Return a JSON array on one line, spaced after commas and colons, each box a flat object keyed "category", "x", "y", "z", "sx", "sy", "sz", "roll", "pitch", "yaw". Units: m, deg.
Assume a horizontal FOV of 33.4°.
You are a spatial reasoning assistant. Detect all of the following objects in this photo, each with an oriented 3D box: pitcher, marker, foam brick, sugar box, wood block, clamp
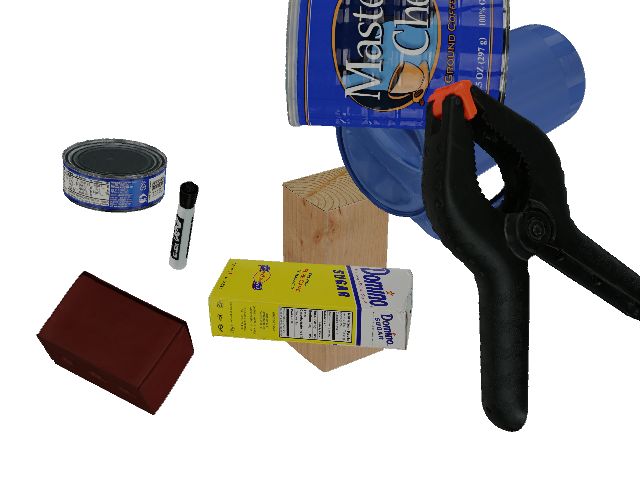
[{"category": "pitcher", "x": 0.148, "y": -0.116, "z": 1.032, "sx": 0.242, "sy": 0.149, "sz": 0.145, "roll": -27, "pitch": 46, "yaw": -33}, {"category": "marker", "x": -0.141, "y": -0.015, "z": 1.100, "sx": 0.020, "sy": 0.020, "sz": 0.121, "roll": 0, "pitch": -42, "yaw": -16}, {"category": "foam brick", "x": -0.127, "y": 0.065, "z": 0.672, "sx": 0.078, "sy": 0.051, "sz": 0.053, "roll": 24, "pitch": -25, "yaw": 14}, {"category": "sugar box", "x": -0.006, "y": 0.055, "z": 0.967, "sx": 0.176, "sy": 0.048, "sz": 0.093, "roll": 1, "pitch": 23, "yaw": 8}, {"category": "wood block", "x": 0.016, "y": 0.033, "z": 1.225, "sx": 0.090, "sy": 0.206, "sz": 0.090, "roll": -17, "pitch": 32, "yaw": -30}, {"category": "clamp", "x": 0.094, "y": 0.006, "z": 0.533, "sx": 0.120, "sy": 0.171, "sz": 0.039, "roll": -42, "pitch": 11, "yaw": -28}]

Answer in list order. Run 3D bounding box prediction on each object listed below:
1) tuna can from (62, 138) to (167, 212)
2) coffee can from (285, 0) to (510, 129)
[{"category": "tuna can", "x": -0.171, "y": -0.055, "z": 0.889, "sx": 0.086, "sy": 0.034, "sz": 0.086, "roll": 6, "pitch": 25, "yaw": -3}, {"category": "coffee can", "x": 0.051, "y": -0.126, "z": 0.719, "sx": 0.140, "sy": 0.103, "sz": 0.103, "roll": 3, "pitch": 0, "yaw": 3}]
